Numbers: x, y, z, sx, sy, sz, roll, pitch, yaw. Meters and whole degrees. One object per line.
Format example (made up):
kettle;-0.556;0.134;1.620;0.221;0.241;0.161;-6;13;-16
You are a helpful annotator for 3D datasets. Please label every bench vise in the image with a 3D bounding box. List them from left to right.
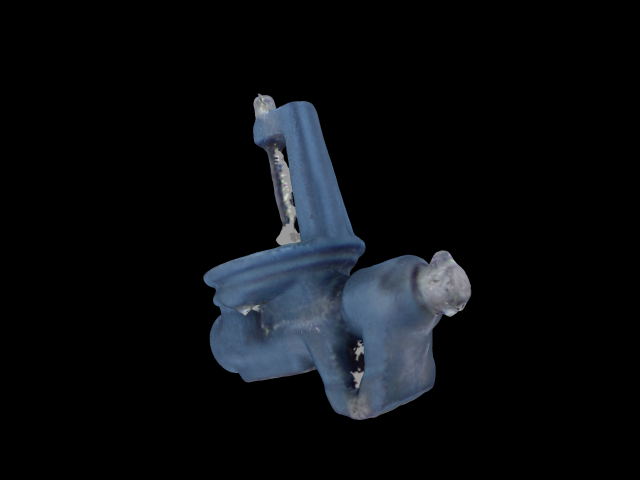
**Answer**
bench vise;0.009;0.001;0.411;0.206;0.220;0.122;1;2;22
